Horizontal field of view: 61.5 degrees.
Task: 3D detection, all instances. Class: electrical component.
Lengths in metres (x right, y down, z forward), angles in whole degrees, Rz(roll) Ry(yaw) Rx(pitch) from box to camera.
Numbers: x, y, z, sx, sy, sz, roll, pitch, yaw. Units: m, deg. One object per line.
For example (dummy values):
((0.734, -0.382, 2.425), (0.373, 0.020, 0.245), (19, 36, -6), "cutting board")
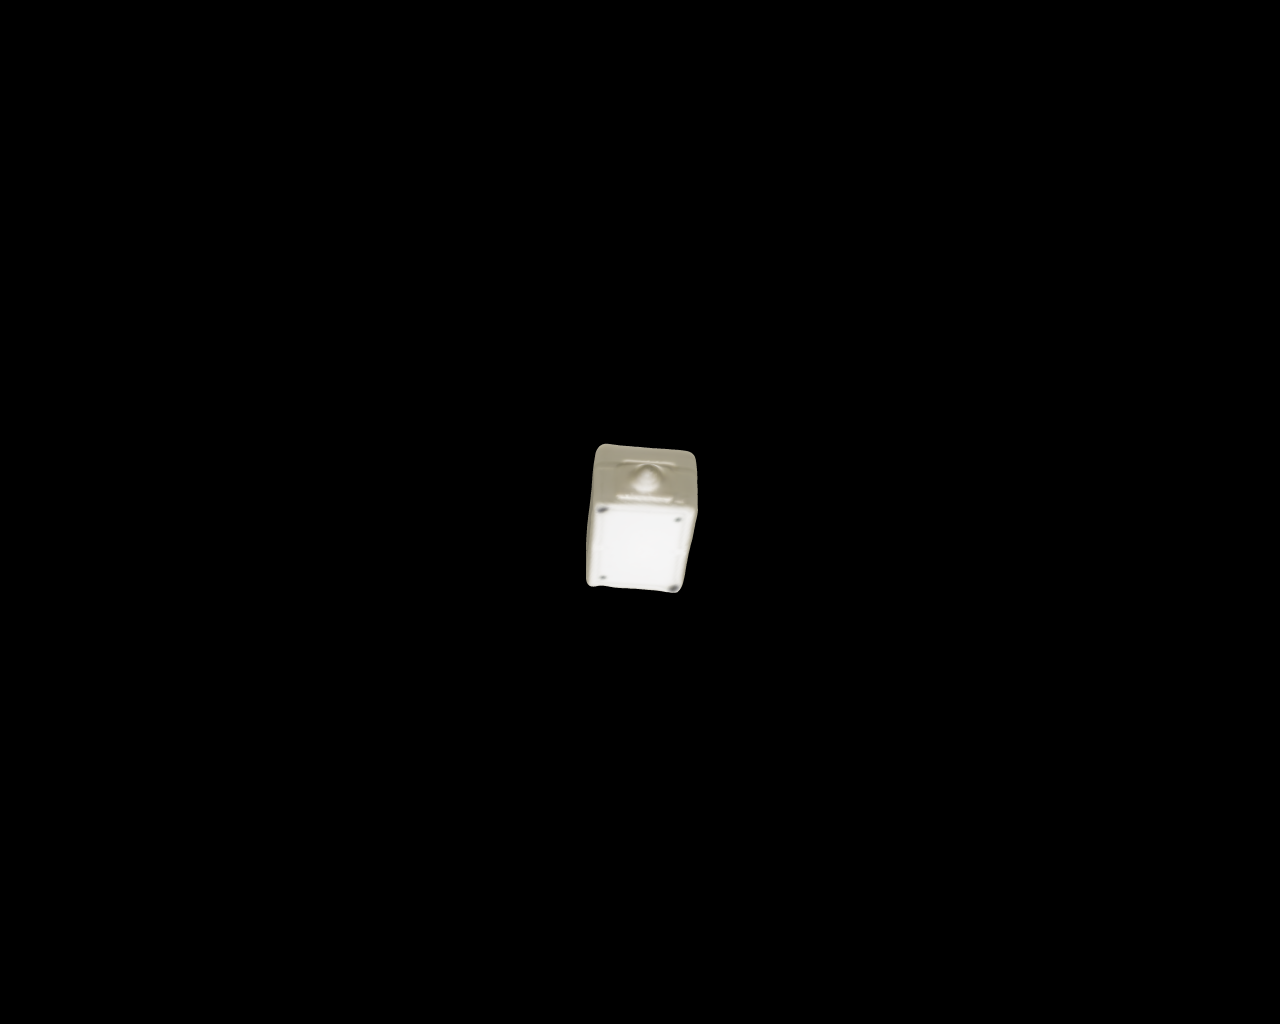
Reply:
((0.001, -0.003, 0.650), (0.062, 0.061, 0.096), (4, -43, -4), "electrical component")
